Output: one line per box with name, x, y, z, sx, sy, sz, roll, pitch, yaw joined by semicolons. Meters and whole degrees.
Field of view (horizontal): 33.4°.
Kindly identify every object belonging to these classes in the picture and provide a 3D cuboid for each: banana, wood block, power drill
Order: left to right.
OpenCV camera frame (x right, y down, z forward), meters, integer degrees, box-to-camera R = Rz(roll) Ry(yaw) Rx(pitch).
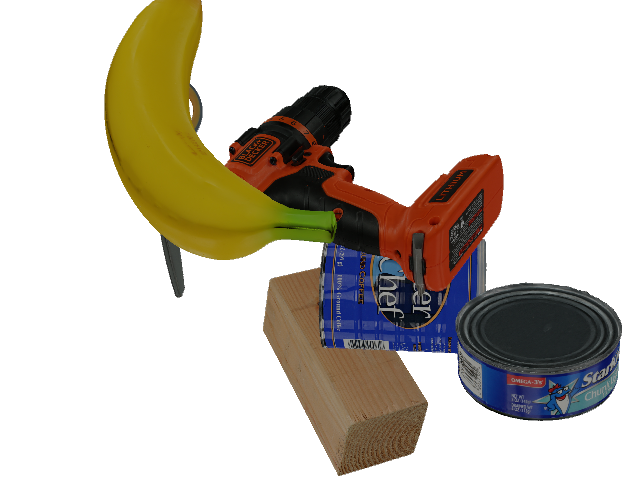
banana;-0.060;-0.051;0.465;0.069;0.037;0.198;-11;45;-19
wood block;0.021;0.131;1.130;0.090;0.090;0.206;-12;47;-21
power drill;0.027;-0.041;0.739;0.188;0.057;0.184;15;44;28

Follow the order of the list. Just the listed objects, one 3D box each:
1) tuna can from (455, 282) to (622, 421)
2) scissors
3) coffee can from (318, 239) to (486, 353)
tuna can;0.115;0.058;0.567;0.086;0.034;0.086;-4;27;2
scissors;-0.125;-0.059;0.939;0.096;0.202;0.016;-23;-2;-29
coffee can;0.074;0.048;0.945;0.140;0.103;0.102;2;0;7
